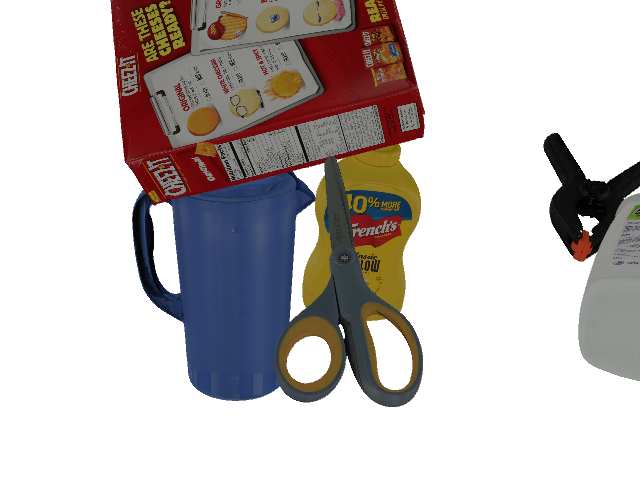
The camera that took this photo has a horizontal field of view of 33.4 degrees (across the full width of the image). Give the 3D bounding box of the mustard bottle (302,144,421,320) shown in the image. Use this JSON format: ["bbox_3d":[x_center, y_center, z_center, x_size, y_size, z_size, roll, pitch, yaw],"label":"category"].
[{"bbox_3d":[0.041,-0.020,0.978,0.096,0.192,0.058,6,28,-5],"label":"mustard bottle"}]

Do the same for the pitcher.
[{"bbox_3d":[-0.101,0.042,1.130,0.149,0.243,0.144,21,30,40],"label":"pitcher"}]

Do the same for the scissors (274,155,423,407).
[{"bbox_3d":[-0.001,0.025,0.670,0.096,0.202,0.016,-17,-40,-11],"label":"scissors"}]

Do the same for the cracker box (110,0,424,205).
[{"bbox_3d":[-0.042,-0.130,0.805,0.214,0.164,0.072,-14,-32,5],"label":"cracker box"}]

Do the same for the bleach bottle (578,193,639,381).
[{"bbox_3d":[0.239,0.014,0.713,0.103,0.068,0.250,9,22,20],"label":"bleach bottle"}]

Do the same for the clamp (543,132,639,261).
[{"bbox_3d":[0.273,-0.050,1.109,0.120,0.039,0.171,17,45,20],"label":"clamp"}]
